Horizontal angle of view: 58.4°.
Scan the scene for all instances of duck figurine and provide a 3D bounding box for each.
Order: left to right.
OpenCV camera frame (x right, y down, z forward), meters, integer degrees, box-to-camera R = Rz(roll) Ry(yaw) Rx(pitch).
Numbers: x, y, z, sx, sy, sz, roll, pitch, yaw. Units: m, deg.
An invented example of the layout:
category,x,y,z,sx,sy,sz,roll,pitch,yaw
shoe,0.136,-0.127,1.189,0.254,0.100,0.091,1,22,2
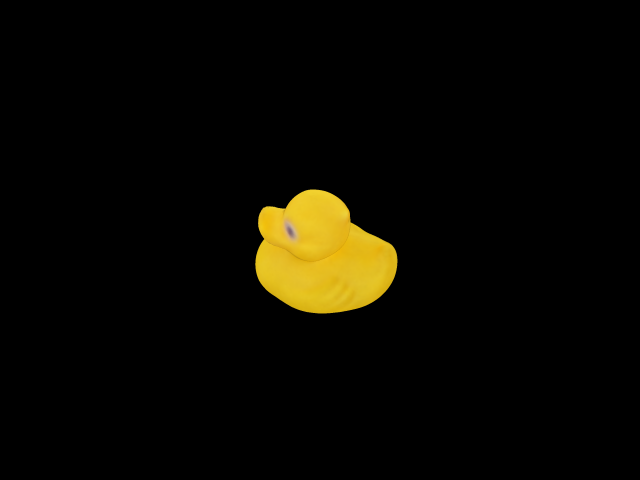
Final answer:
category,x,y,z,sx,sy,sz,roll,pitch,yaw
duck figurine,0.004,0.001,0.400,0.104,0.086,0.077,8,56,5
